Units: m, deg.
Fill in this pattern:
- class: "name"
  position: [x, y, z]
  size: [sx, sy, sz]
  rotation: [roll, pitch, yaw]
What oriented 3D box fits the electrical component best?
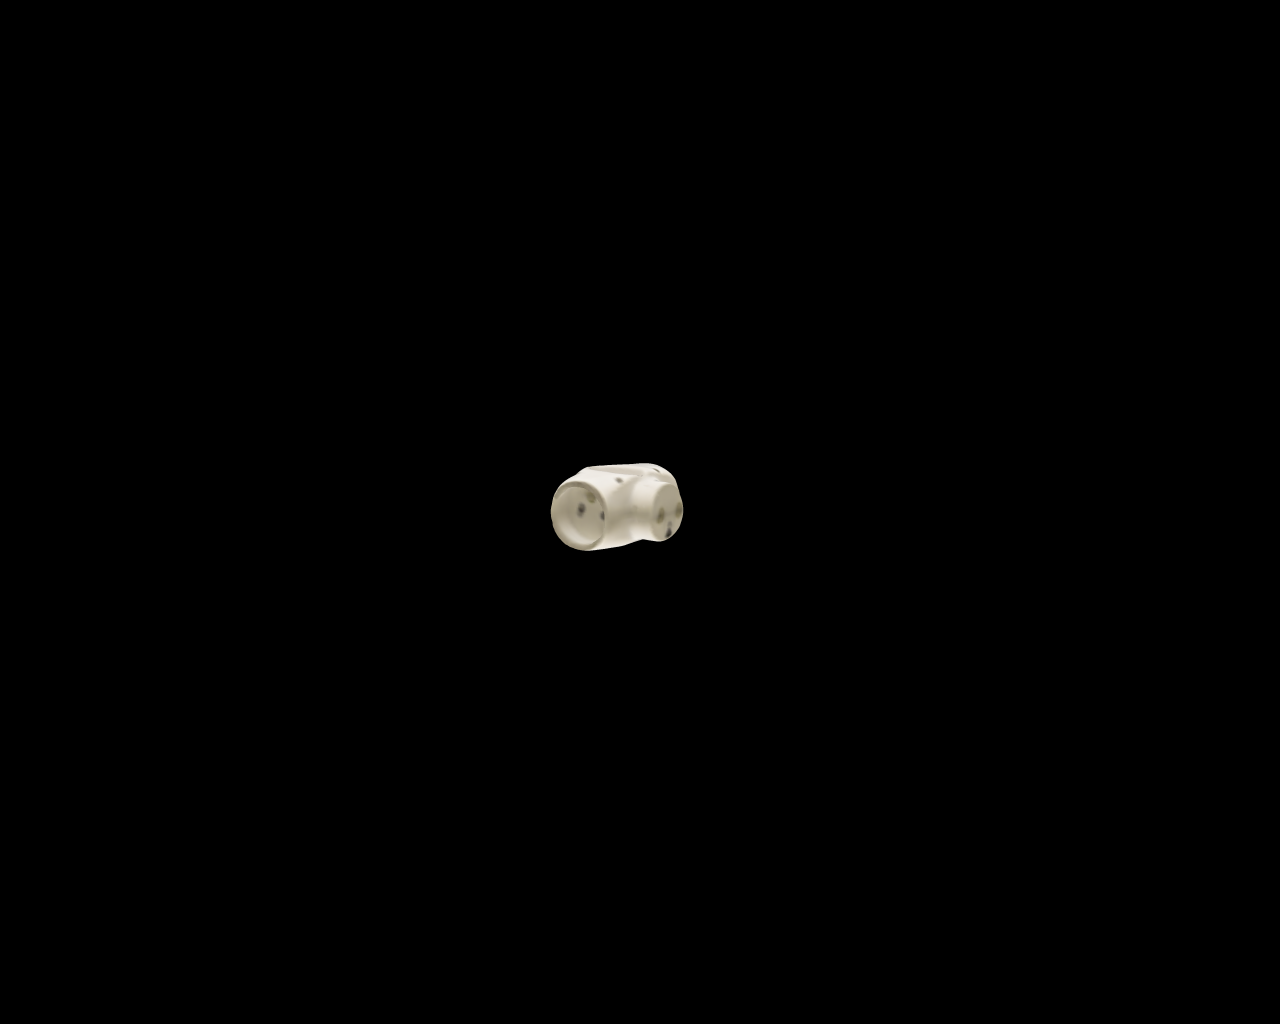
- class: "electrical component"
  position: [0.001, -0.003, 0.650]
  size: [0.079, 0.043, 0.077]
  rotation: [8, 14, 35]
